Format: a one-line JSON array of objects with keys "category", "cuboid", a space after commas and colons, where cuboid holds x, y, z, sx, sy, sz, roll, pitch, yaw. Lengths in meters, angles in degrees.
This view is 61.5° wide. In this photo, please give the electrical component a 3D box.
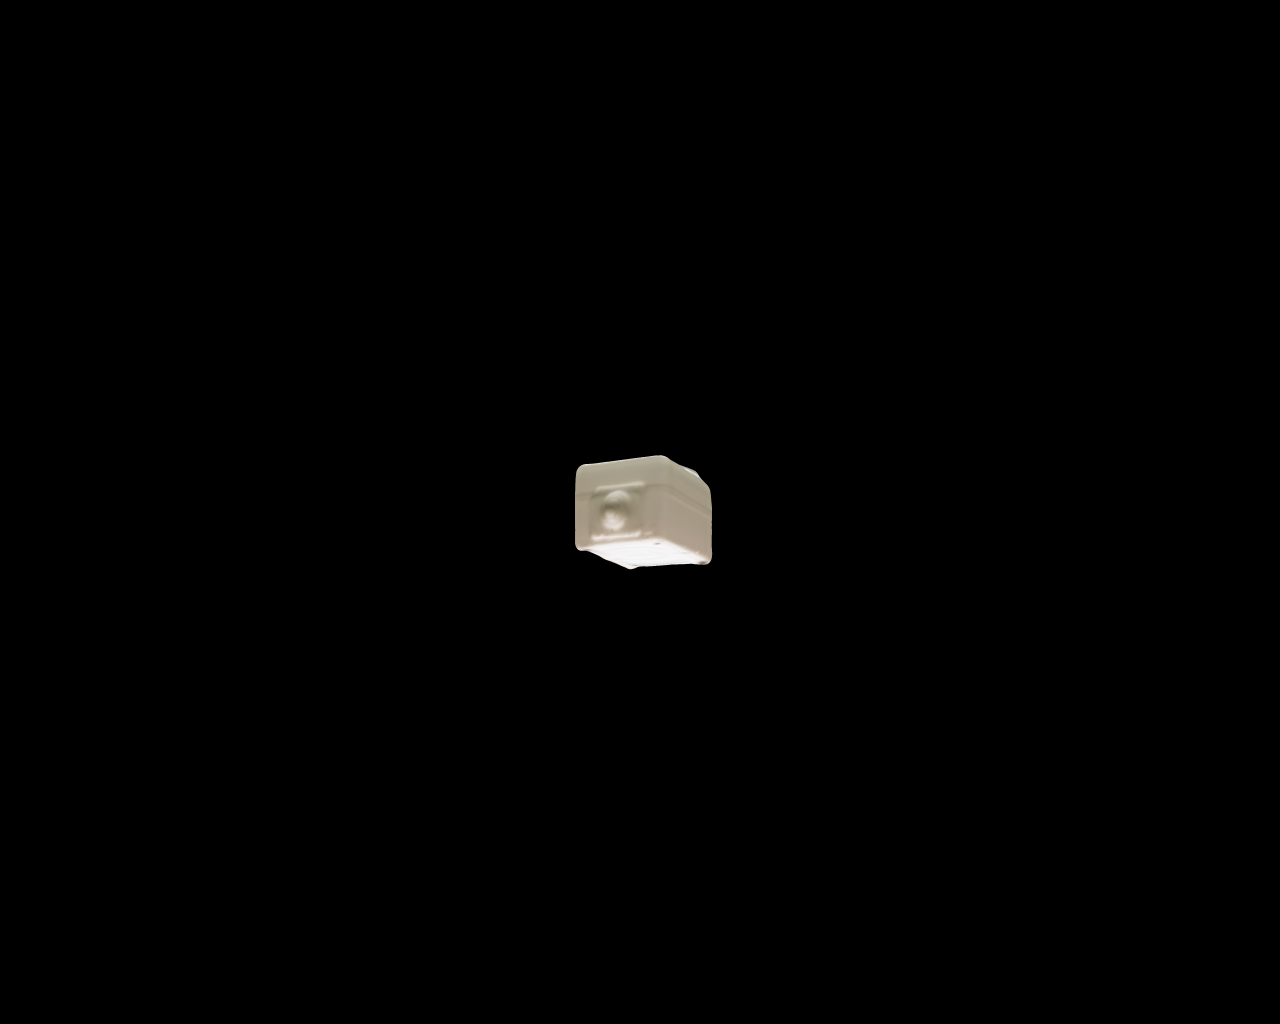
[{"category": "electrical component", "cuboid": [0.001, -0.003, 0.650, 0.062, 0.061, 0.096, -6, -15, 23]}]
